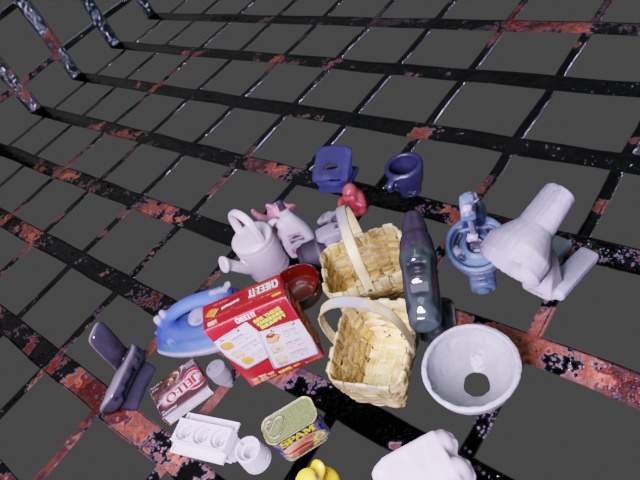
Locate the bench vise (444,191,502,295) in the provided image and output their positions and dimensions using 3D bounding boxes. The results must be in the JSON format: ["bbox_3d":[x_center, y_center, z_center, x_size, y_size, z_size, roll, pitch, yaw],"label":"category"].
[{"bbox_3d":[0.286,-0.029,1.114,0.121,0.220,0.207,-22,43,5],"label":"bench vise"}]

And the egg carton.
[{"bbox_3d":[0.163,0.373,0.902,0.150,0.070,0.107,-29,43,-2],"label":"egg carton"}]

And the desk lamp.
[{"bbox_3d":[0.394,0.013,1.026,0.203,0.214,0.117,-43,45,-16],"label":"desk lamp"}]

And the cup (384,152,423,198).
[{"bbox_3d":[0.200,-0.136,1.350,0.091,0.095,0.118,18,59,37],"label":"cup"}]

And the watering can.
[{"bbox_3d":[-0.154,0.010,1.310,0.100,0.195,0.173,4,51,29],"label":"watering can"}]

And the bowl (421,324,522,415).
[{"bbox_3d":[0.263,0.233,0.983,0.167,0.075,0.167,-14,45,14],"label":"bowl"}]

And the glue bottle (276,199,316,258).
[{"bbox_3d":[-0.065,-0.031,1.321,0.078,0.174,0.037,-22,43,5],"label":"glue bottle"}]

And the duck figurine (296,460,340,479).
[{"bbox_3d":[-0.015,0.412,0.939,0.077,0.086,0.105,10,55,33],"label":"duck figurine"}]

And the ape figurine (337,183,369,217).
[{"bbox_3d":[0.078,-0.099,1.376,0.077,0.092,0.076,27,65,41],"label":"ape figurine"}]

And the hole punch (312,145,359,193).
[{"bbox_3d":[0.037,-0.182,1.476,0.108,0.091,0.101,1,50,27],"label":"hole punch"}]

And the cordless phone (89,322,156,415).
[{"bbox_3d":[-0.446,0.271,1.211,0.094,0.185,0.147,-7,47,20],"label":"cordless phone"}]

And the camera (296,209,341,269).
[{"bbox_3d":[0.012,0.005,1.303,0.136,0.101,0.143,-21,43,7],"label":"camera"}]

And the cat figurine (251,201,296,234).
[{"bbox_3d":[-0.113,-0.056,1.409,0.127,0.118,0.067,5,52,30],"label":"cat figurine"}]

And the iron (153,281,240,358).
[{"bbox_3d":[-0.271,0.171,1.252,0.258,0.142,0.118,-21,43,7],"label":"iron"}]

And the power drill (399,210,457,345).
[{"bbox_3d":[0.195,0.088,1.056,0.075,0.209,0.229,-12,45,16],"label":"power drill"}]
